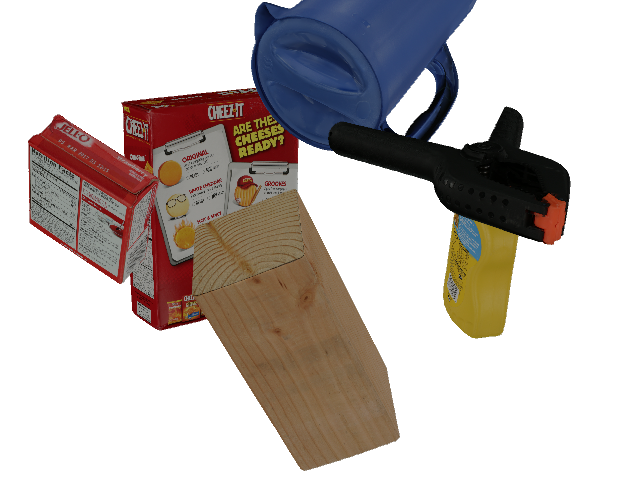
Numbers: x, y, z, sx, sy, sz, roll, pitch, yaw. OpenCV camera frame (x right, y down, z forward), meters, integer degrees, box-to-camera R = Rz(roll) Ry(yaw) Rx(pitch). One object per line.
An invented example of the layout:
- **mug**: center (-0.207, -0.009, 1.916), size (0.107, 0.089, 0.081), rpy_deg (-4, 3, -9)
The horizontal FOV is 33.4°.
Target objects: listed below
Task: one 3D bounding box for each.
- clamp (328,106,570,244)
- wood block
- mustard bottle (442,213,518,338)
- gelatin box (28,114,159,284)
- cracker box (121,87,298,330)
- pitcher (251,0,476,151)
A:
- **clamp**: center (0.104, -0.051, 0.764), size (0.164, 0.036, 0.210), rpy_deg (-5, 26, -13)
- **wood block**: center (-0.017, 0.076, 0.851), size (0.090, 0.206, 0.091), rpy_deg (-20, 35, 10)
- **mustard bottle**: center (0.160, -0.005, 1.047), size (0.058, 0.192, 0.096), rpy_deg (-4, 35, -9)
- **gelatin box**: center (-0.138, -0.024, 0.641), size (0.073, 0.030, 0.089), rpy_deg (32, -36, 8)
- **cracker box**: center (-0.105, -0.035, 1.044), size (0.163, 0.214, 0.072), rpy_deg (-12, 20, -34)
- **pitcher**: center (0.060, -0.191, 0.993), size (0.145, 0.149, 0.242), rpy_deg (14, 43, 30)
